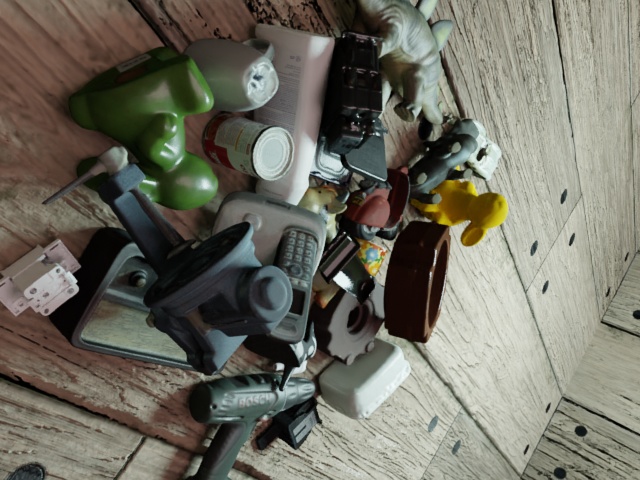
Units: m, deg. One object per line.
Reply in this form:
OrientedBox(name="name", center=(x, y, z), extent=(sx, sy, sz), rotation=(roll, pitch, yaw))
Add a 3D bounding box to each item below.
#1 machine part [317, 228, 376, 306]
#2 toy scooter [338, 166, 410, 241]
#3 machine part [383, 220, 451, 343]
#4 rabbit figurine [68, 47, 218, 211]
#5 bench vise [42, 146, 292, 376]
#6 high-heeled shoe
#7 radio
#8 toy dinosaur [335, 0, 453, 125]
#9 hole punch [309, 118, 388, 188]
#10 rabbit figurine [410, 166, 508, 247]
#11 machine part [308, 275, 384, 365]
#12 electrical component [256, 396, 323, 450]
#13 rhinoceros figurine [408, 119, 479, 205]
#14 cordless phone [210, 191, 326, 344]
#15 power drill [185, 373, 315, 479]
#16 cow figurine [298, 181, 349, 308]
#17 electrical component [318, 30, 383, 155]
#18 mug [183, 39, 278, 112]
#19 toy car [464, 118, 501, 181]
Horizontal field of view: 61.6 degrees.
OrientedBox(name="machine part", center=(0.043, 0.044, 0.816), extent=(0.084, 0.039, 0.138), rotation=(-52, 136, -14))
OrientedBox(name="toy scooter", center=(0.103, -0.067, 0.916), extent=(0.184, 0.075, 0.135), rotation=(2, 111, -58))
OrientedBox(name="machine part", center=(0.186, 0.076, 1.025), extent=(0.201, 0.087, 0.201), rotation=(-41, 138, -58))
OrientedBox(name="rabbit figurine", center=(-0.173, -0.095, 0.574), extent=(0.159, 0.121, 0.170), rotation=(-37, 129, -22))
OrientedBox(name="bench vise", center=(-0.139, 0.020, 0.526), extent=(0.129, 0.224, 0.240), rotation=(-44, 110, -28))
OrientedBox(name="high-heeled shoe", center=(-0.045, 0.124, 0.806), extent=(0.248, 0.086, 0.145), rotation=(87, 19, -49))
OrientedBox(name="radio", center=(-0.193, 0.080, 0.667), extent=(0.229, 0.073, 0.131), rotation=(30, 85, -50))
OrientedBox(name="toy dinosaur", center=(0.139, -0.282, 0.845), extent=(0.198, 0.105, 0.470), rotation=(-63, 151, -12))
OrientedBox(name="hole punch", center=(0.038, -0.143, 0.822), extent=(0.142, 0.092, 0.115), rotation=(14, 71, -44))
OrientedBox(name="rabbit figurine", center=(0.285, -0.059, 1.051), extent=(0.122, 0.173, 0.162), rotation=(-51, 133, -25))
OrientedBox(name="machine part", center=(0.055, 0.138, 0.980), extent=(0.179, 0.056, 0.179), rotation=(-21, 120, -41))
OrientedBox(name="electrical component", center=(-0.055, 0.331, 0.955), extent=(0.119, 0.048, 0.074), rotation=(-34, 130, -35))
OrientedBox(name="rhinoceros figurine", center=(0.226, -0.146, 0.998), extent=(0.190, 0.112, 0.073), rotation=(-45, 112, -6))
OrientedBox(name="cordless phone", center=(-0.073, 0.038, 0.678), extent=(0.146, 0.088, 0.184), rotation=(16, 54, -14))
OrientedBox(name="power drill", center=(-0.116, 0.310, 0.850), extent=(0.232, 0.086, 0.207), rotation=(21, 95, -46))
OrientedBox(name="cow figurine", center=(-0.002, -0.003, 0.832), extent=(0.127, 0.086, 0.194), rotation=(-41, 131, -19))
OrientedBox(name="electrical component", center=(0.035, -0.183, 0.698), extent=(0.058, 0.115, 0.134), rotation=(4, 76, -14))
OrientedBox(name="mug", center=(-0.092, -0.194, 0.627), extent=(0.109, 0.107, 0.080), rotation=(-43, 136, -23))
OrientedBox(name="toy car", center=(0.332, -0.188, 1.131), extent=(0.201, 0.056, 0.073), rotation=(27, 86, -49))
